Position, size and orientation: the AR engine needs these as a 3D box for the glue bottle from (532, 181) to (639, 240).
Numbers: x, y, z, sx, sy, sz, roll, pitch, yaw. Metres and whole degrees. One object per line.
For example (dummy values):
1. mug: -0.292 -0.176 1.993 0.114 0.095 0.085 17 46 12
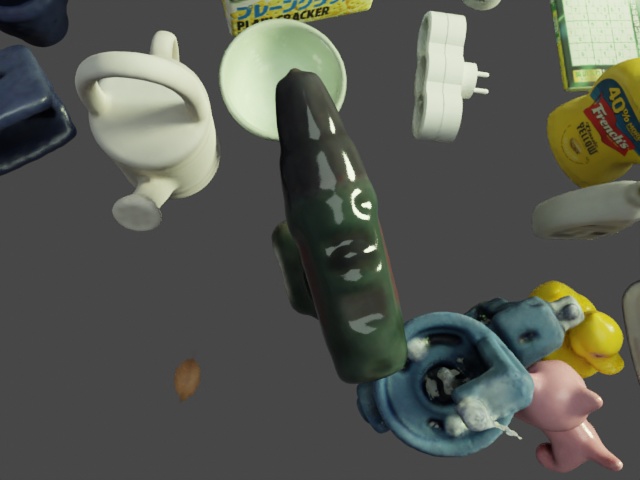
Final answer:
1. glue bottle: 0.269 -0.031 0.532 0.078 0.173 0.037 3 80 -5

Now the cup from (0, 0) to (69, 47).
1. cup: -0.265 -0.231 0.547 0.118 0.095 0.092 -8 82 -7

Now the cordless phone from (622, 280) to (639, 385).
1. cordless phone: 0.372 0.095 0.517 0.094 0.185 0.147 -10 82 -7

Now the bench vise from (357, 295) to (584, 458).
1. bench vise: 0.132 0.094 0.473 0.121 0.219 0.207 45 79 3

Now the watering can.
1. watering can: -0.140 -0.097 0.488 0.101 0.194 0.173 -17 83 -8

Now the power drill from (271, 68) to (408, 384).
1. power drill: 0.004 0.002 0.480 0.075 0.208 0.229 -17 83 -8

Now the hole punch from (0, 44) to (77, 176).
1. hole punch: -0.302 -0.126 0.528 0.109 0.091 0.101 -31 85 -10

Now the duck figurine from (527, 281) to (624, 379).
1. duck figurine: 0.252 0.087 0.556 0.077 0.086 0.104 -29 85 -10

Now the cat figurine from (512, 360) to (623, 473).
1. cat figurine: 0.222 0.159 0.524 0.067 0.117 0.128 -38 86 -10
